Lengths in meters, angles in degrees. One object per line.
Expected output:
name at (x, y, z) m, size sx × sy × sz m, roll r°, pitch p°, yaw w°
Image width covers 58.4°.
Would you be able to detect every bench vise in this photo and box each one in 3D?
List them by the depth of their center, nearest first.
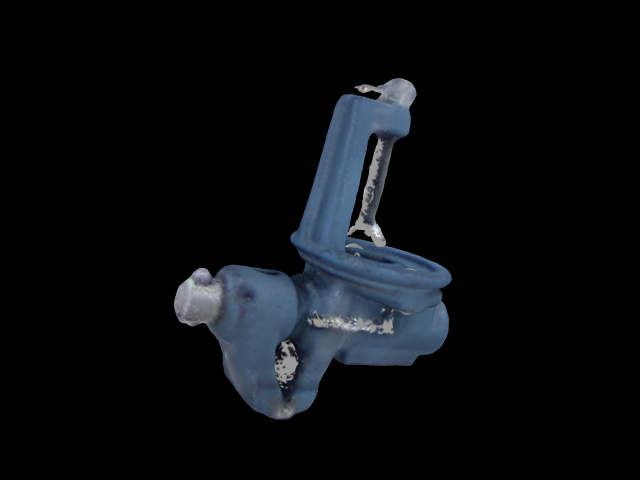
bench vise at (0.012, 0.004, 0.392) m, size 0.121 × 0.220 × 0.208 m, roll 14°, pitch 22°, yaw 40°
